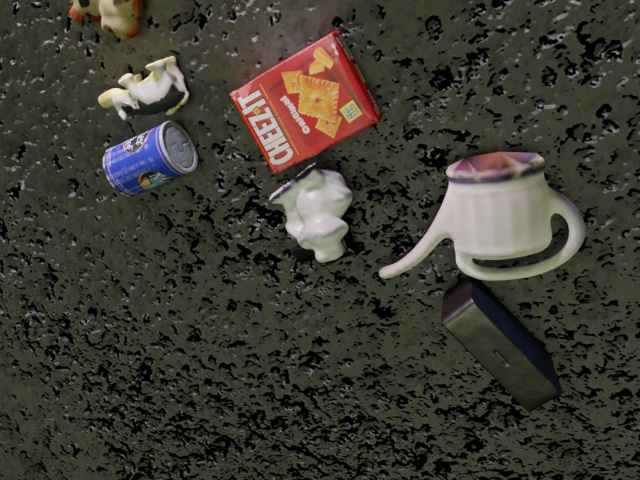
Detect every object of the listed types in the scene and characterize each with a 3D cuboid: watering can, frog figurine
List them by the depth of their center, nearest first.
[{"bbox_3d":[0.258,-0.032,0.871,0.347,0.105,0.221,-6,106,15],"label":"watering can"},{"bbox_3d":[0.003,-0.046,0.917,0.137,0.123,0.159,-34,93,4],"label":"frog figurine"}]
